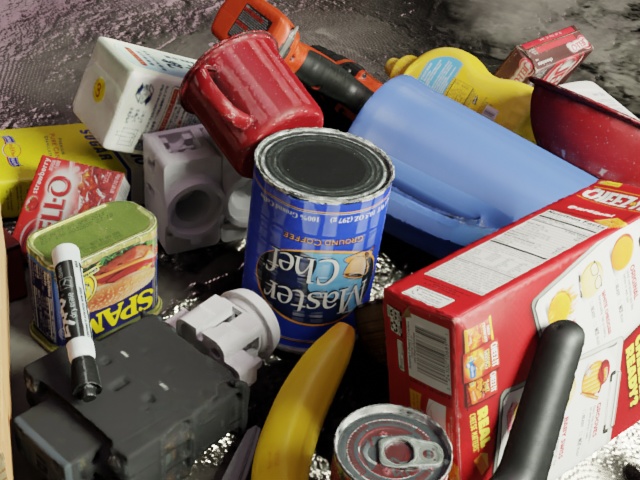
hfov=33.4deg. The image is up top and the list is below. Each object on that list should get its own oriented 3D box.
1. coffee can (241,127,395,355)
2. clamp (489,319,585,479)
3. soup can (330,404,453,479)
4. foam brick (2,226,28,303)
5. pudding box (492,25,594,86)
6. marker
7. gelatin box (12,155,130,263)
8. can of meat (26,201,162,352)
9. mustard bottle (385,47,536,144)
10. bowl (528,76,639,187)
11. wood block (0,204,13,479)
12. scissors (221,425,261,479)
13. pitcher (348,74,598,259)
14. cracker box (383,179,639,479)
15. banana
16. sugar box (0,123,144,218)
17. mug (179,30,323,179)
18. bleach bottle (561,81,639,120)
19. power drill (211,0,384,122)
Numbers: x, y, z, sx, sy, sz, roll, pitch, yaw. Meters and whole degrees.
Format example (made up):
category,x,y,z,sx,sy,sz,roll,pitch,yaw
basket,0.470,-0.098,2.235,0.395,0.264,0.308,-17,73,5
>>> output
category,x,y,z,sx,sy,sz,roll,pitch,yaw
coffee can,-0.005,0.001,0.802,0.102,0.140,0.103,6,35,-4
clamp,0.121,0.173,0.628,0.036,0.164,0.209,10,52,49
soup can,0.037,0.157,0.630,0.068,0.102,0.068,3,36,-3
foam brick,-0.272,0.013,0.834,0.052,0.051,0.078,-24,45,-32
pudding box,0.209,-0.159,1.073,0.089,0.114,0.039,-23,73,-34
marker,-0.160,0.054,0.701,0.020,0.020,0.121,-7,52,-16
gelatin box,-0.204,-0.019,0.870,0.073,0.030,0.089,13,70,8
can of meat,-0.169,0.026,0.801,0.101,0.084,0.058,-28,47,-37
mustard bottle,0.132,-0.135,1.048,0.058,0.096,0.192,6,24,-48
bowl,0.240,-0.081,0.907,0.162,0.055,0.162,25,9,-4
wood block,-0.247,0.073,0.685,0.090,0.091,0.206,-4,49,-14
scissors,-0.089,0.185,0.651,0.096,0.016,0.201,3,36,-2
pitcher,0.133,-0.029,0.876,0.243,0.145,0.149,30,70,26
cracker box,0.141,0.072,0.701,0.213,0.164,0.072,-24,31,-33
banana,-0.011,0.128,0.701,0.070,0.037,0.197,-32,21,23
sugar box,-0.224,-0.066,0.952,0.176,0.048,0.093,-10,38,-17
mug,-0.055,-0.104,0.824,0.081,0.093,0.117,54,15,20
bleach bottle,0.291,-0.056,0.988,0.102,0.068,0.251,-16,44,-21
power drill,-0.014,-0.176,1.044,0.187,0.057,0.185,23,13,-42
